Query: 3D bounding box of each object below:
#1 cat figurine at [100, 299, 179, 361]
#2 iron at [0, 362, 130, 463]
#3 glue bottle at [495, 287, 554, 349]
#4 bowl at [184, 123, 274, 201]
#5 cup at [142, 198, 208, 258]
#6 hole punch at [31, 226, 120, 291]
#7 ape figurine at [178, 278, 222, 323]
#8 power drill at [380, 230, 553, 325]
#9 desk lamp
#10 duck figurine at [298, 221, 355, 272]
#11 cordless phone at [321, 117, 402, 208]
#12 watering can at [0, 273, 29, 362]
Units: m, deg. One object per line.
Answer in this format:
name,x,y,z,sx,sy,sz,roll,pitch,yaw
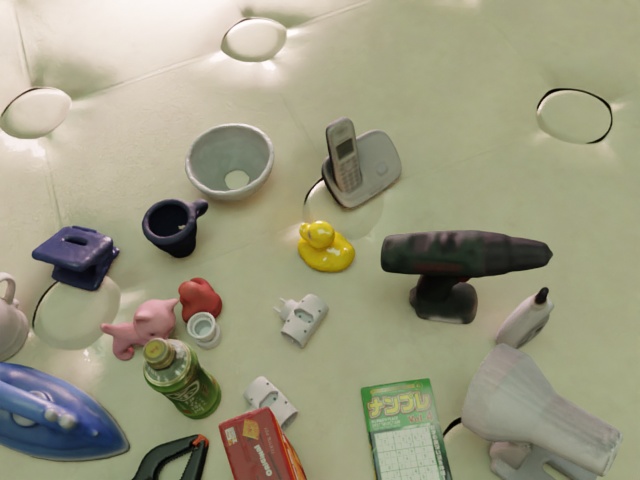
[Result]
cat figurine,-0.277,0.134,0.896,0.128,0.118,0.067,-9,59,-1
iron,-0.410,0.246,0.827,0.257,0.141,0.119,14,62,12
glue bottle,0.307,0.110,0.836,0.078,0.173,0.037,-30,62,-13
bowl,-0.162,-0.133,1.069,0.167,0.075,0.167,-2,60,3
cup,-0.240,-0.019,0.996,0.118,0.095,0.091,-33,63,-15
hole punch,-0.421,0.020,0.989,0.108,0.091,0.101,13,62,12
ape figurine,-0.202,0.094,0.929,0.076,0.092,0.078,22,64,16
power drill,0.205,0.051,0.857,0.229,0.208,0.075,5,60,7
desk lamp,0.280,0.246,0.735,0.202,0.214,0.118,32,67,21
duck figurine,0.009,0.003,0.970,0.104,0.086,0.077,22,64,16
cordless phone,0.071,-0.155,1.000,0.148,0.185,0.094,-36,63,-16
watering can,-0.548,0.120,0.879,0.100,0.194,0.173,7,60,9
